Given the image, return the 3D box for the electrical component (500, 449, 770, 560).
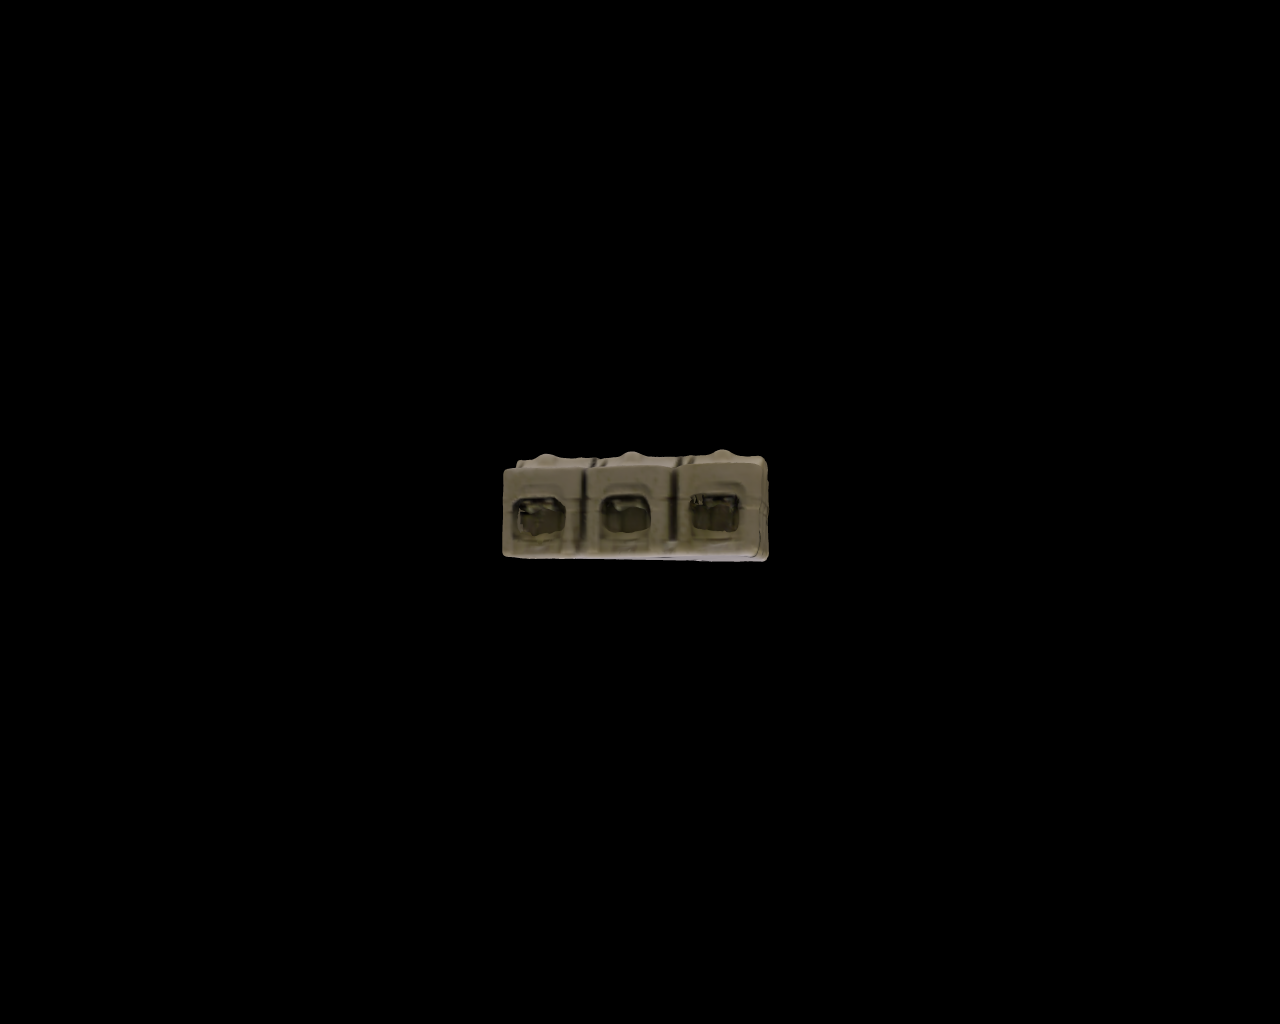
[{"bbox_3d":[0.001,-0.003,0.650,0.150,0.061,0.089,-1,-4,11],"label":"electrical component"}]
